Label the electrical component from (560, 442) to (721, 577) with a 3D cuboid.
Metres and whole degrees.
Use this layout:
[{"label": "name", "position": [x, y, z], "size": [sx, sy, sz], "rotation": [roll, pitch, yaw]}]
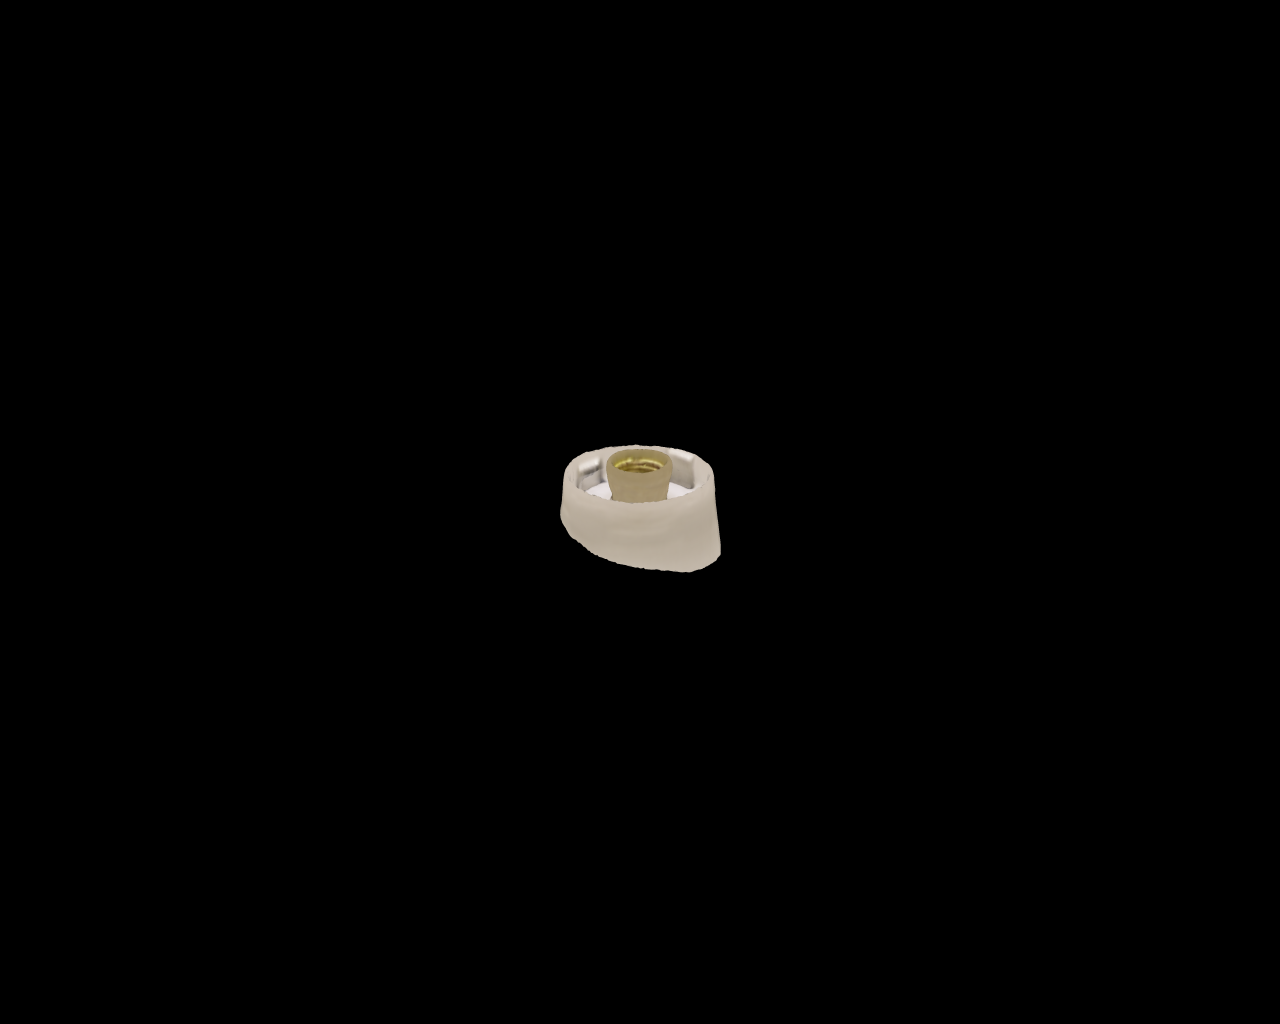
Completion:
[{"label": "electrical component", "position": [0.001, -0.003, 0.650], "size": [0.099, 0.064, 0.099], "rotation": [0, 24, 0]}]
